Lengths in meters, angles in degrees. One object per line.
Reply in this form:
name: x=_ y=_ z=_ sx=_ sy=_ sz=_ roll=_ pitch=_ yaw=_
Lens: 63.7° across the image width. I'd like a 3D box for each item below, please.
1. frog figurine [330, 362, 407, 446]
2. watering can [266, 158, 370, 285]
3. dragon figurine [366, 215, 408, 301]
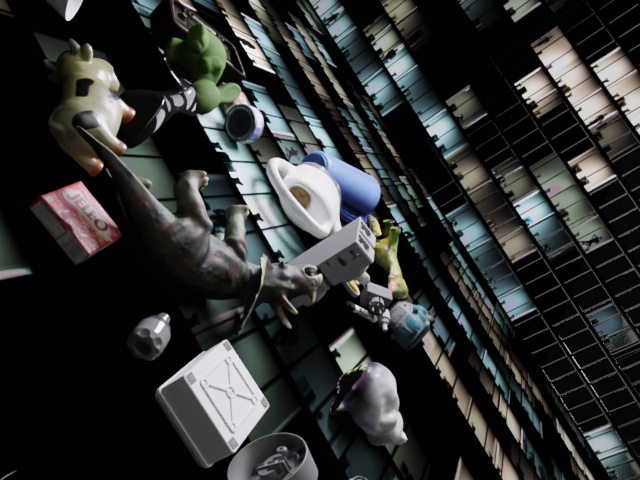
frog figurine: x=0.109 y=0.301 z=0.913 sx=0.159 sy=0.122 sz=0.138 roll=42 pitch=4 yaw=-7
watering can: x=0.004 y=-0.060 z=1.200 sx=0.345 sy=0.103 sz=0.228 roll=49 pitch=22 yaw=-10
dragon figurine: x=0.188 y=0.060 z=1.469 sx=0.414 sy=0.122 sz=0.241 roll=-75 pitch=148 yaw=-79
